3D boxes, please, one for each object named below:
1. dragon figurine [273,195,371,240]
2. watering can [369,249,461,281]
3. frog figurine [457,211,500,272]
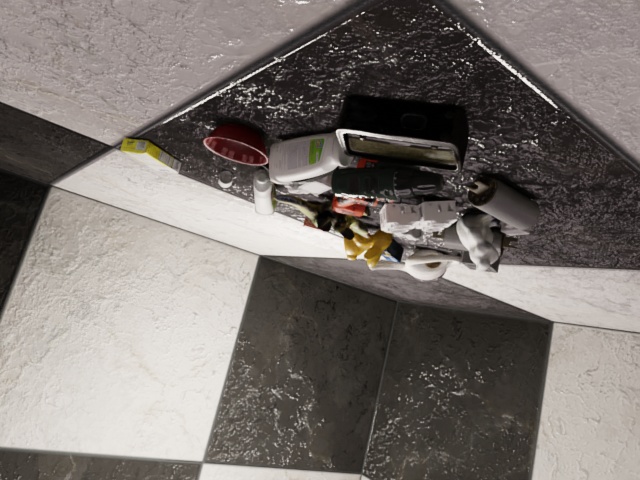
[{"bbox_3d":[0.005,-0.084,1.669,0.408,0.123,0.243,20,-4,-23],"label":"dragon figurine"},{"bbox_3d":[0.378,0.100,2.032,0.347,0.105,0.221,-6,-17,12],"label":"watering can"},{"bbox_3d":[0.424,0.008,1.394,0.123,0.161,0.136,13,-12,12],"label":"frog figurine"}]
